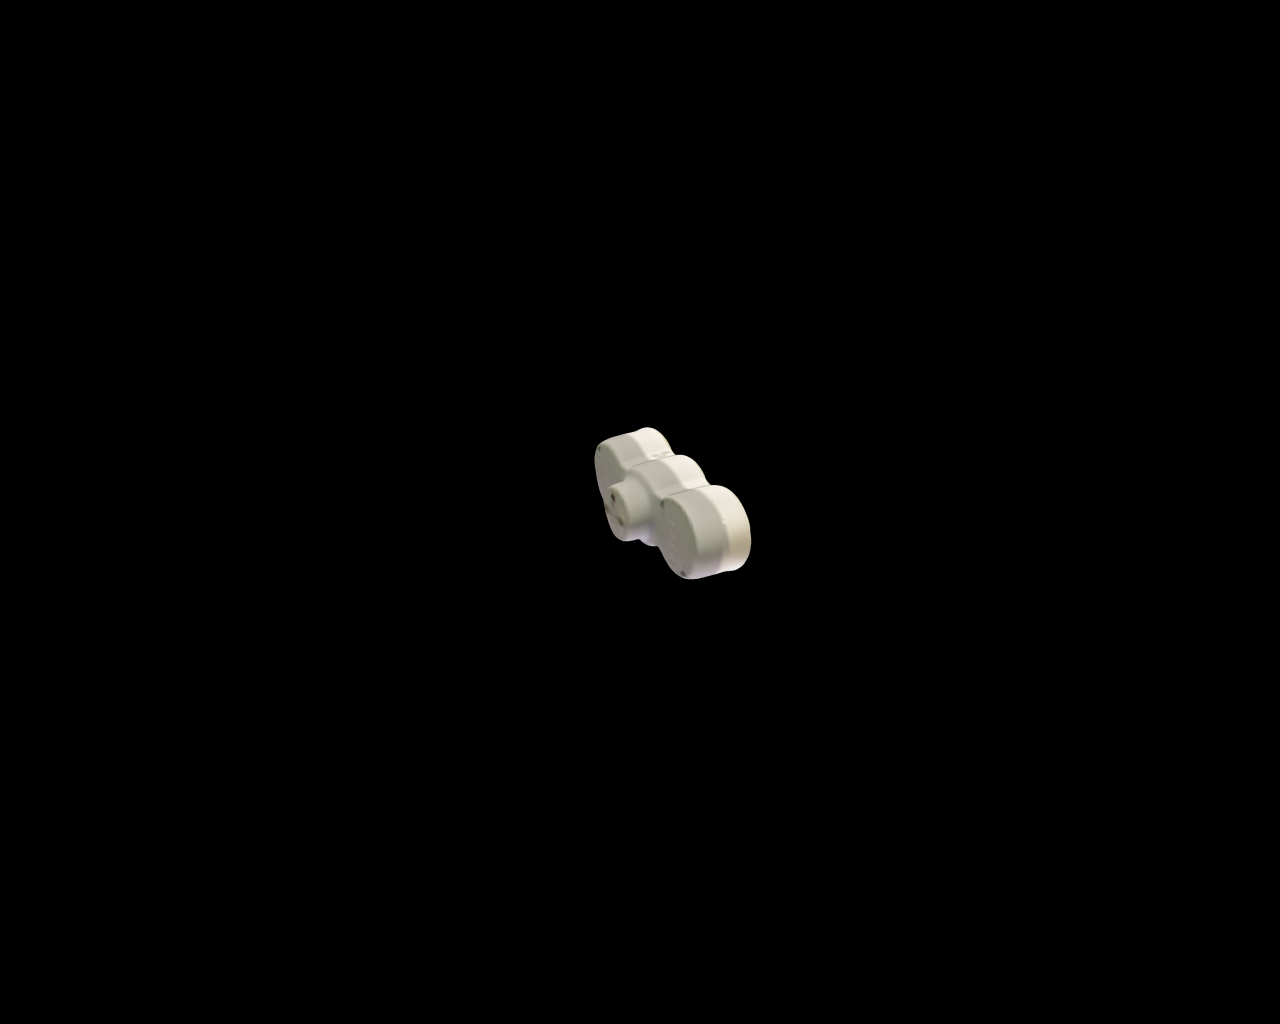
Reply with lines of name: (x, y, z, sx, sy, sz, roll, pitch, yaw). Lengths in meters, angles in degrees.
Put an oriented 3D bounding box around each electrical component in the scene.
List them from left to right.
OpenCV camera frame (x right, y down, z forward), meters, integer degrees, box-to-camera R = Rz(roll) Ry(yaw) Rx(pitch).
electrical component: (0.001, -0.003, 0.650, 0.074, 0.052, 0.138, -14, 32, -24)
